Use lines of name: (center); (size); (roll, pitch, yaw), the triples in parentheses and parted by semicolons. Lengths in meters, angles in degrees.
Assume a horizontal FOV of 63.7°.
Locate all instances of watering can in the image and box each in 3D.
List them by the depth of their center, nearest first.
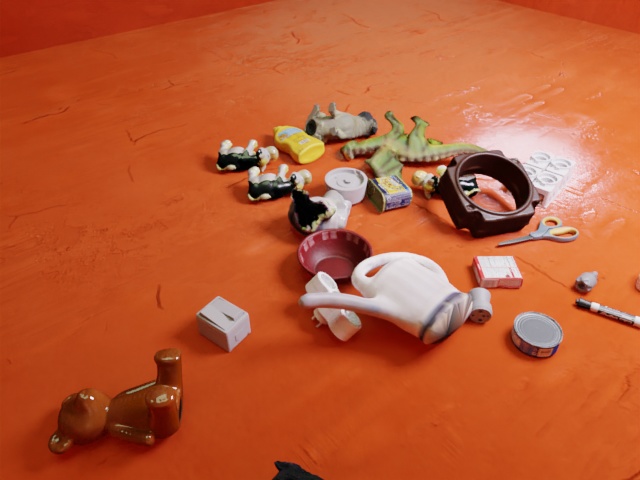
watering can: (0.141, 0.112, 0.953); (0.227, 0.102, 0.351); (34, 35, 32)

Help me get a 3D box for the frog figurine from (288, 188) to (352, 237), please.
frog figurine: (0.004, -0.062, 1.229); (0.137, 0.122, 0.159); (7, 2, 23)

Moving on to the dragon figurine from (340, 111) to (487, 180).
dragon figurine: (0.242, -0.230, 1.443); (0.413, 0.119, 0.247); (21, 60, 28)
